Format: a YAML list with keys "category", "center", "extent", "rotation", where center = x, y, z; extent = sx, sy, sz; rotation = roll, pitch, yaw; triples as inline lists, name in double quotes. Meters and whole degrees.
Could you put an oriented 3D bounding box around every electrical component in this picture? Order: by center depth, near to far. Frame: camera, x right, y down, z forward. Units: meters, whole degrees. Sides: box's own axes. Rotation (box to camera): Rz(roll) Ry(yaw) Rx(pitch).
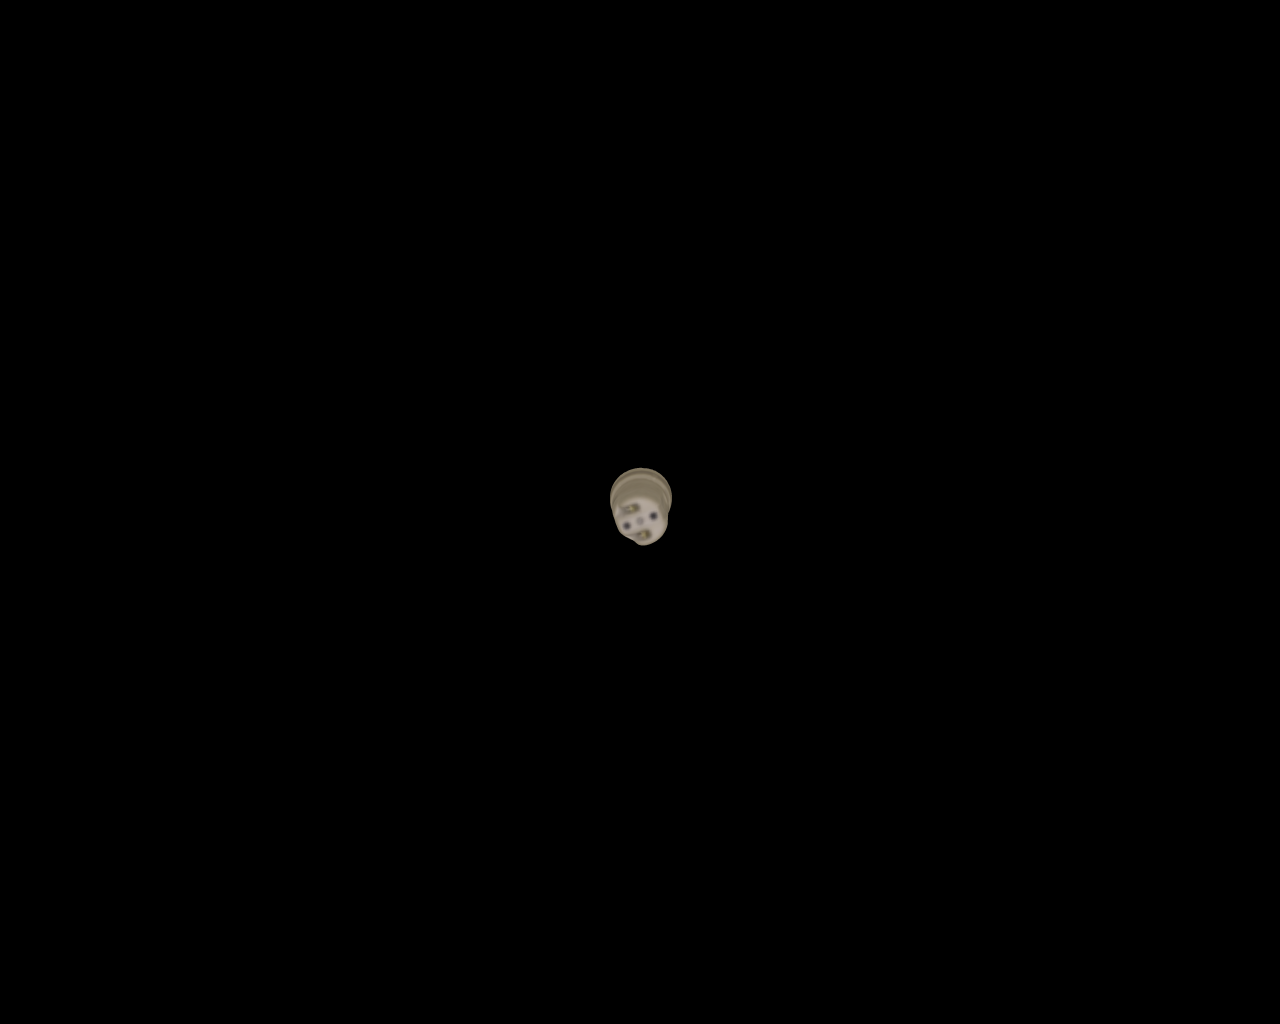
- category: "electrical component"
  center: [0.001, -0.003, 0.650]
  extent: [0.040, 0.040, 0.046]
  rotation: [0, 21, 0]
